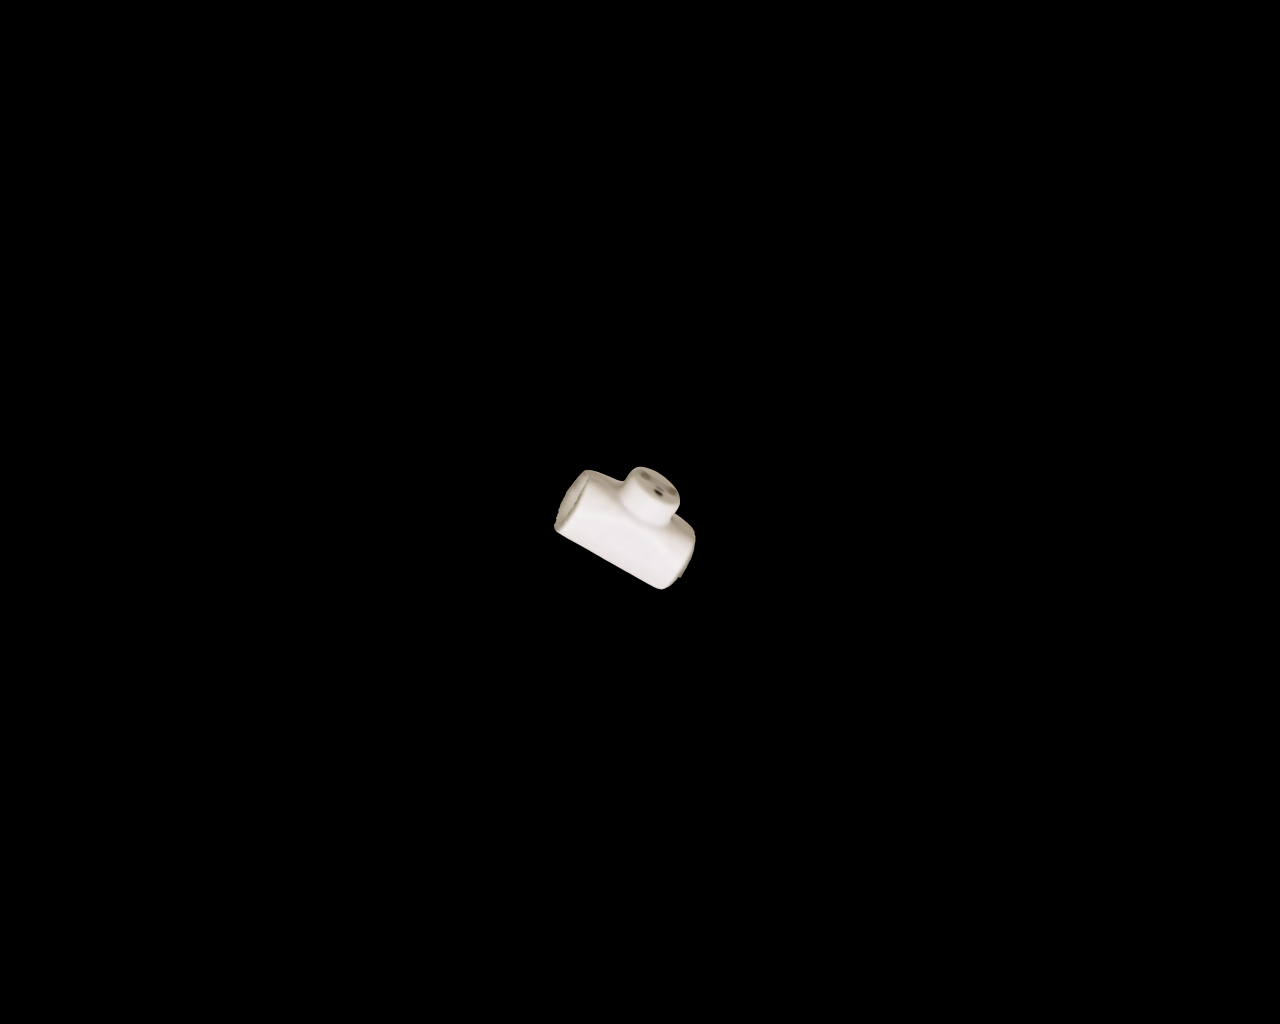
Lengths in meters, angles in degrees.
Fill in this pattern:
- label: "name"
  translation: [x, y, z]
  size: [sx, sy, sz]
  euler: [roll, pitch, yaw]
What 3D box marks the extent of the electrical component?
- label: "electrical component"
  translation: [0.001, -0.003, 0.650]
  size: [0.077, 0.079, 0.044]
  euler: [30, 23, -14]
